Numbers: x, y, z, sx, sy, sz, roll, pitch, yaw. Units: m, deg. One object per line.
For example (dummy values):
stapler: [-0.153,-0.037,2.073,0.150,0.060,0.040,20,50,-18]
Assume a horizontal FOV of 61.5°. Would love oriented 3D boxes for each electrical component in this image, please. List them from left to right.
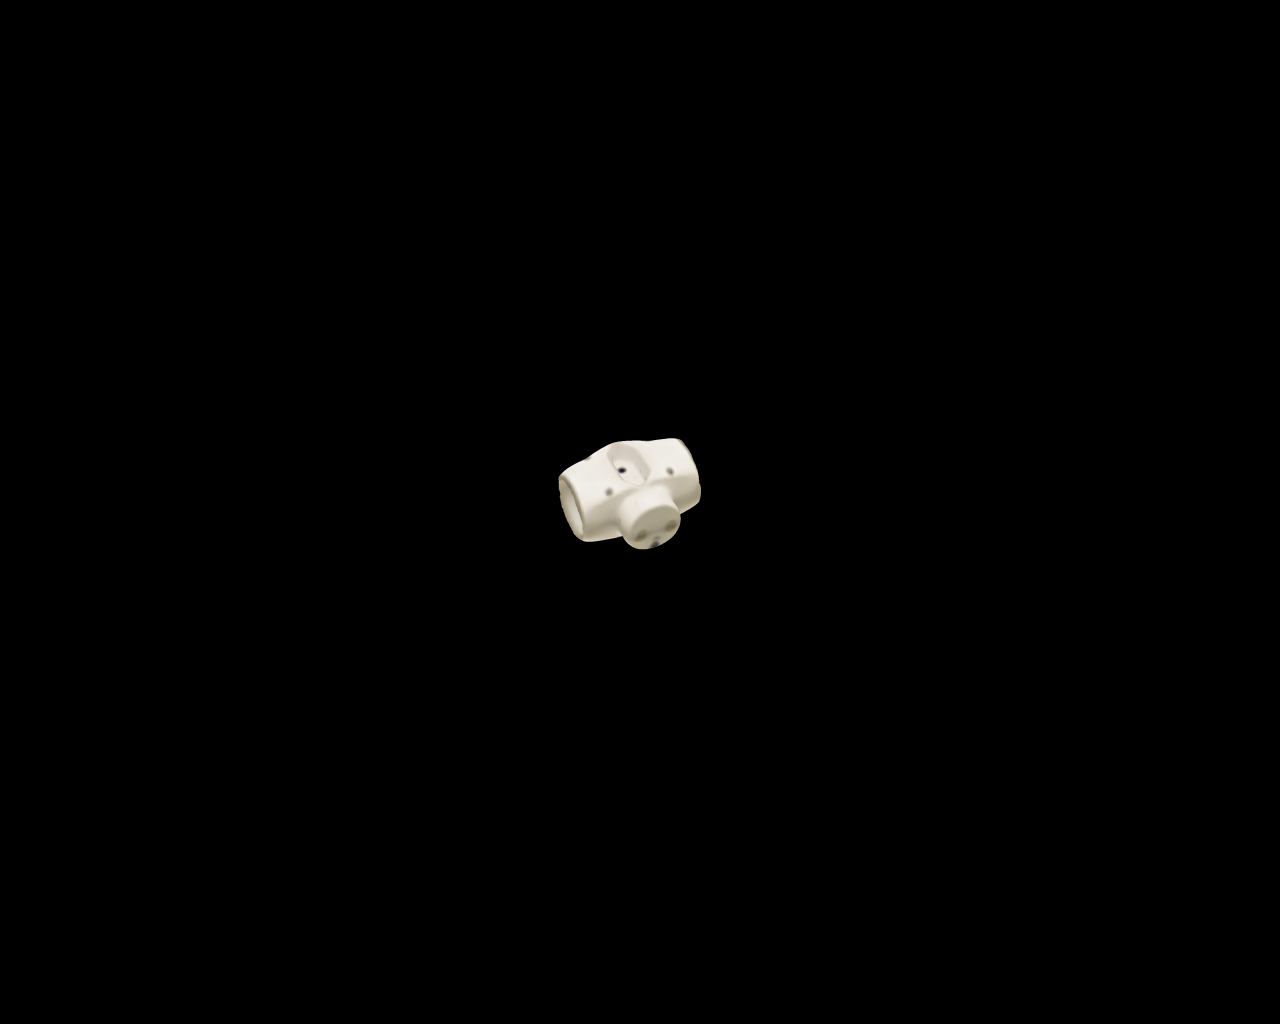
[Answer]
electrical component: [0.001,-0.003,0.650,0.077,0.043,0.079,-17,48,-16]
